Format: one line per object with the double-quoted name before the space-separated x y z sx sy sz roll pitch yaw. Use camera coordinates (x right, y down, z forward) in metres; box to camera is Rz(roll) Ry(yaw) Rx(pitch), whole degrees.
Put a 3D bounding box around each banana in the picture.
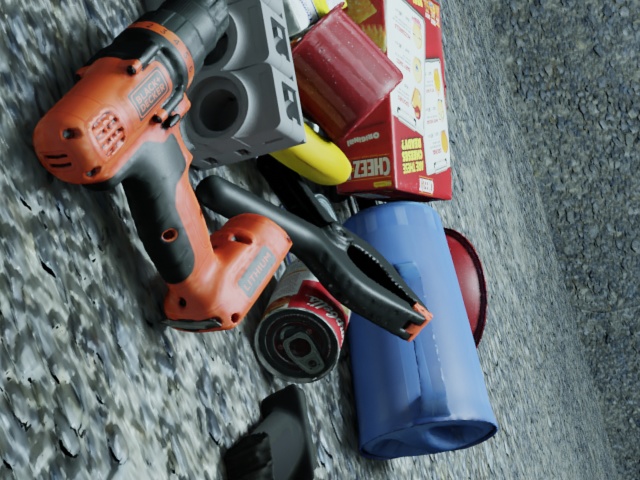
"banana" -0.020 -0.083 0.891 0.197 0.037 0.070 31 17 -49

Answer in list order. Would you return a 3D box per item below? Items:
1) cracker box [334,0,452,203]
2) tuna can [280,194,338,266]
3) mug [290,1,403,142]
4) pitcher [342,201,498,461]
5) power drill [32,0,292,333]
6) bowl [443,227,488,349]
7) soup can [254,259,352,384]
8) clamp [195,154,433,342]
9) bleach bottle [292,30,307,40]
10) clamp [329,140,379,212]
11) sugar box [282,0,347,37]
"cracker box" 0.069 -0.147 1.068 0.164 0.072 0.214 4 82 -64
"tuna can" -0.006 0.001 0.979 0.086 0.034 0.086 -14 90 -72
"mug" 0.009 -0.132 0.896 0.081 0.117 0.093 45 57 -4
"pitcher" 0.087 0.084 1.047 0.144 0.149 0.243 14 57 -41
"power drill" -0.085 -0.049 0.683 0.184 0.057 0.187 -55 131 -40
"bowl" 0.114 0.066 1.177 0.055 0.162 0.162 1 72 -31
"soup can" -0.010 0.062 0.871 0.102 0.069 0.068 -67 140 -63
"clamp" 0.004 0.000 0.868 0.210 0.036 0.164 38 21 -4
"bleach bottle" 0.013 -0.283 1.203 0.102 0.068 0.251 55 25 -43
"clamp" 0.029 -0.096 1.151 0.120 0.039 0.171 37 39 -71
"sugar box" -0.042 -0.191 0.911 0.048 0.093 0.176 66 19 -9
